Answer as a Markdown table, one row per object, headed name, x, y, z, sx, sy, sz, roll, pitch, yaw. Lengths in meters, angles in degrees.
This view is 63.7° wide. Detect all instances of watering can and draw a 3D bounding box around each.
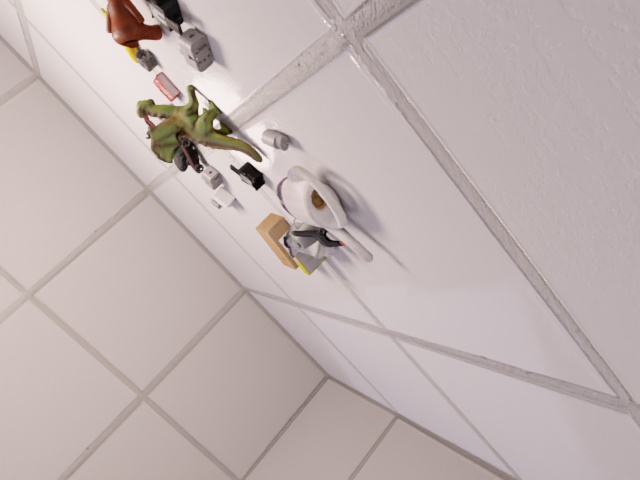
| name | x | y | z | sx | sy | sz | roll | pitch | yaw |
| --- | --- | --- | --- | --- | --- | --- | --- | --- | --- |
| watering can | 0.004 | -0.072 | 1.435 | 0.225 | 0.105 | 0.342 | 18 | 149 | 56 |

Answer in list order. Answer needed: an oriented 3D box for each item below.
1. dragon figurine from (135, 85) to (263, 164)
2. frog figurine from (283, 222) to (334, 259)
| name | x | y | z | sx | sy | sz | roll | pitch | yaw |
| --- | --- | --- | --- | --- | --- | --- | --- | --- | --- |
| dragon figurine | -0.391 | -0.311 | 1.545 | 0.413 | 0.246 | 0.120 | 42 | 157 | 12 |
| frog figurine | -0.030 | 0.001 | 1.734 | 0.159 | 0.125 | 0.134 | -3 | 125 | 12 |
